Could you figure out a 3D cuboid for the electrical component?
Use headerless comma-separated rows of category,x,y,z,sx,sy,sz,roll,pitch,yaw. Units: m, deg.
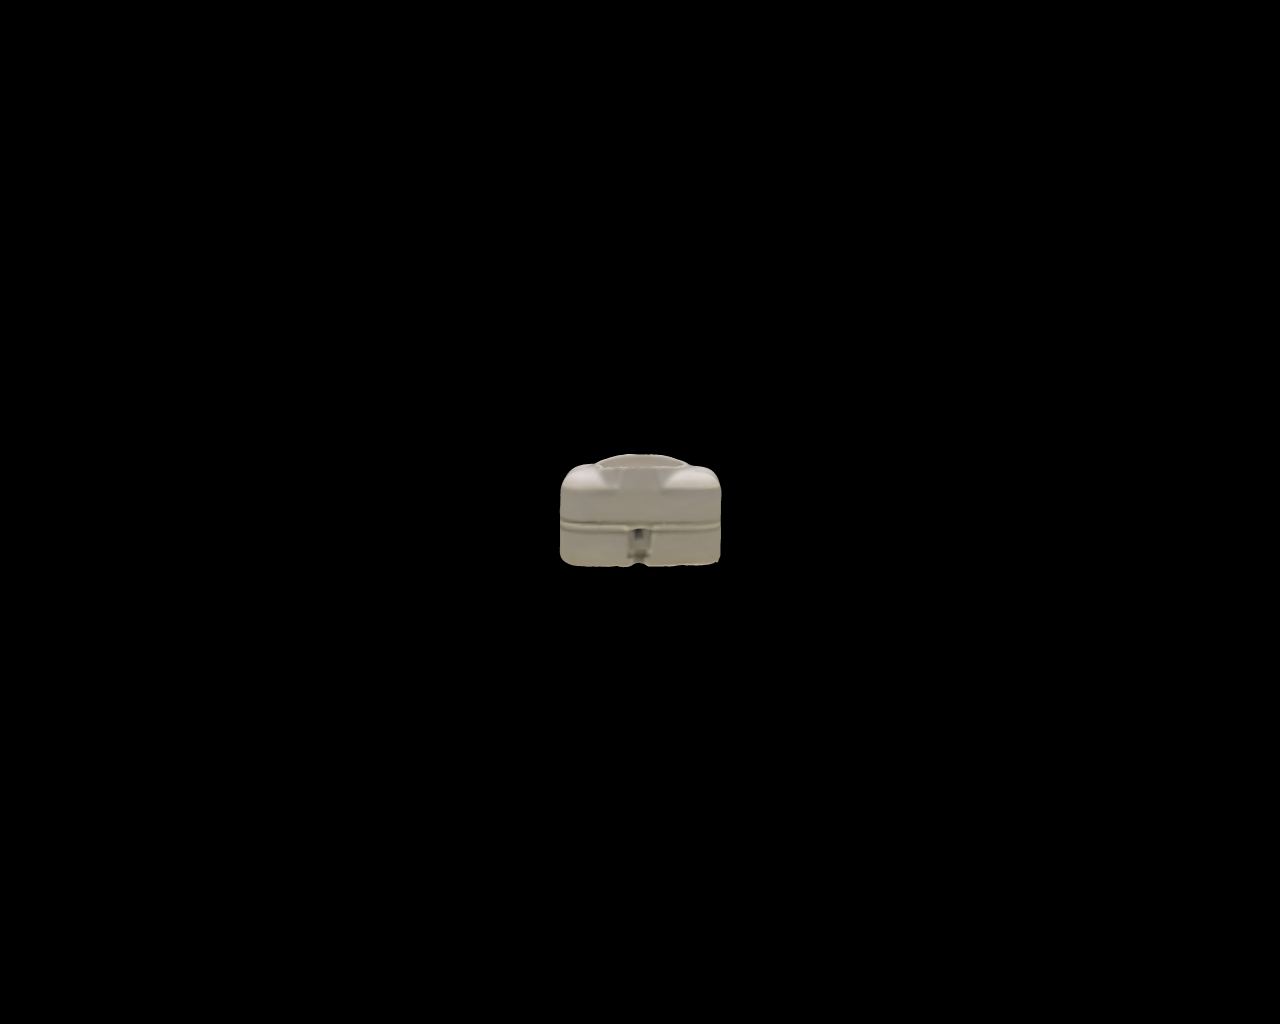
electrical component,0.001,-0.003,0.650,0.095,0.059,0.054,0,12,2
